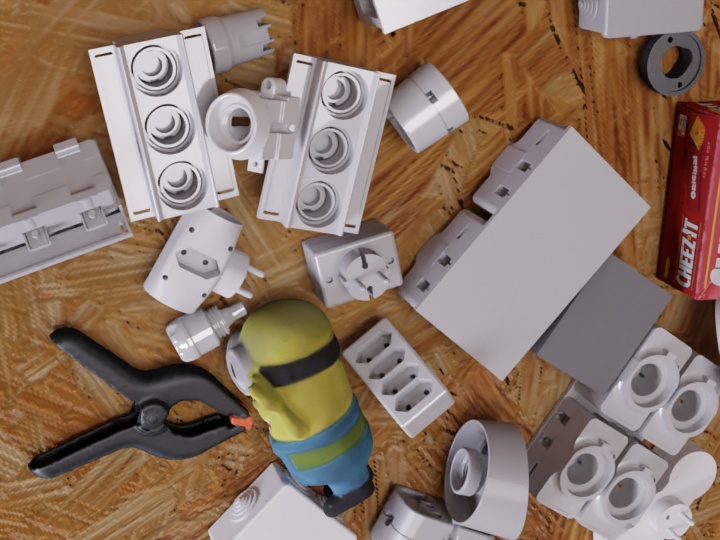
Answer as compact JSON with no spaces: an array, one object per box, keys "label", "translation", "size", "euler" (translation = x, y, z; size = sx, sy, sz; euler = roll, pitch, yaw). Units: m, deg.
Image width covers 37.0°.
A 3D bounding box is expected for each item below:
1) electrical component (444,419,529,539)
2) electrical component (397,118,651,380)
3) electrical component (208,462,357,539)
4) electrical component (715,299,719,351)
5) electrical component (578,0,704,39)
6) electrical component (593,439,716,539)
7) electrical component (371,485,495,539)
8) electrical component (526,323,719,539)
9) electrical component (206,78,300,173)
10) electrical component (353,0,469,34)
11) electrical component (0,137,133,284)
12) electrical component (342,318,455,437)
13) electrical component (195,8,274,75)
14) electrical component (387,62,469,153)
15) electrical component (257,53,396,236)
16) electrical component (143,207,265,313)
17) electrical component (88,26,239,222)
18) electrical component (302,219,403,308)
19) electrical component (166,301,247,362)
[{"label":"electrical component","translation":[0.114,0.178,0.924],"size":[0.064,0.099,0.099],"euler":[13,103,-16]},{"label":"electrical component","translation":[0.130,-0.019,0.881],"size":[0.105,0.060,0.186],"euler":[39,92,-26]},{"label":"electrical component","translation":[-0.067,0.221,0.901],"size":[0.099,0.048,0.100],"euler":[-46,116,0]},{"label":"electrical component","translation":[0.353,0.071,0.966],"size":[0.064,0.099,0.099],"euler":[5,113,24]},{"label":"electrical component","translation":[0.221,-0.232,0.845],"size":[0.100,0.048,0.099],"euler":[-8,111,-17]},{"label":"electrical component","translation":[0.287,0.228,1.013],"size":[0.052,0.074,0.138],"euler":[34,95,-26]},{"label":"electrical component","translation":[0.062,0.237,0.949],"size":[0.095,0.054,0.059],"euler":[23,99,-24]},{"label":"electrical component","translation":[0.238,0.142,0.974],"size":[0.105,0.060,0.186],"euler":[32,96,-26]},{"label":"electrical component","translation":[-0.074,-0.100,0.741],"size":[0.055,0.048,0.066],"euler":[-13,114,-61]},{"label":"electrical component","translation":[0.076,-0.258,0.779],"size":[0.186,0.060,0.105],"euler":[-24,114,-10]},{"label":"electrical component","translation":[-0.229,-0.042,0.739],"size":[0.121,0.063,0.078],"euler":[-21,73,-11]},{"label":"electrical component","translation":[0.035,0.093,0.884],"size":[0.047,0.083,0.075],"euler":[-40,154,-3]},{"label":"electrical component","translation":[-0.089,-0.164,0.767],"size":[0.046,0.040,0.040],"euler":[-20,114,-18]},{"label":"electrical component","translation":[0.048,-0.122,0.820],"size":[0.047,0.055,0.055],"euler":[-37,116,0]},{"label":"electrical component","translation":[-0.029,-0.094,0.797],"size":[0.079,0.063,0.121],"euler":[8,105,-21]},{"label":"electrical component","translation":[-0.110,-0.004,0.811],"size":[0.079,0.043,0.077],"euler":[27,98,-25]},{"label":"electrical component","translation":[-0.138,-0.104,0.756],"size":[0.079,0.063,0.121],"euler":[-15,112,-14]},{"label":"electrical component","translation":[0.000,0.000,0.832],"size":[0.066,0.077,0.047],"euler":[-17,113,-13]},{"label":"electrical component","translation":[-0.116,0.043,0.831],"size":[0.061,0.035,0.035],"euler":[-29,115,-11]}]
